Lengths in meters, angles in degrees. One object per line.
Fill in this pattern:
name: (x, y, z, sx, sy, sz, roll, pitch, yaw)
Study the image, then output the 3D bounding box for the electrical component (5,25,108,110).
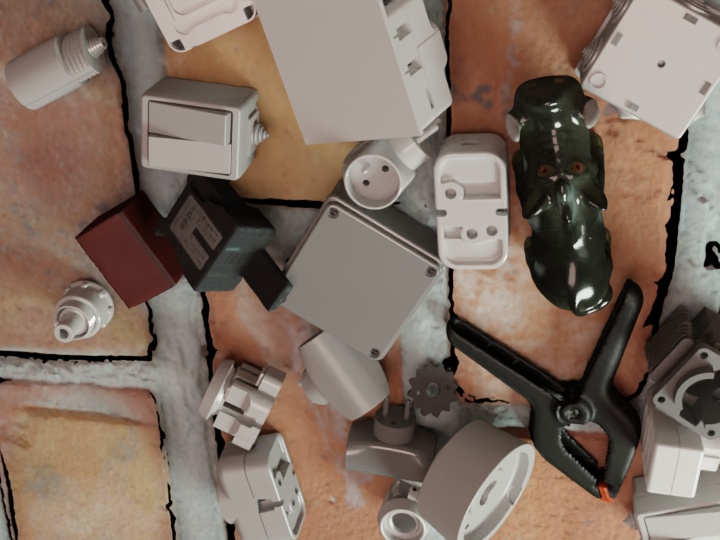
electrical component: (-0.236, -0.163, 0.853, 0.081, 0.043, 0.043, -22, 109, 19)

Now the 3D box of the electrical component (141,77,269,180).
electrical component: (-0.121, -0.110, 0.847, 0.096, 0.061, 0.061, 9, 116, 6)

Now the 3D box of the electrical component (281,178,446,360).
electrical component: (0.000, 0.000, 0.879, 0.109, 0.056, 0.108, 31, 116, -5)

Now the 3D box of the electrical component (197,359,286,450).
electrical component: (-0.107, 0.114, 0.951, 0.057, 0.058, 0.078, 26, 113, -3)

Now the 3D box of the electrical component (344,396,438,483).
electrical component: (0.029, 0.146, 0.948, 0.077, 0.044, 0.079, 9, 116, 6)

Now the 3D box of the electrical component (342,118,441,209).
electrical component: (0.029, -0.090, 0.820, 0.079, 0.077, 0.043, -35, 104, 22)

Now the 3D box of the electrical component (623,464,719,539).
electrical component: (0.275, 0.215, 0.925, 0.096, 0.061, 0.061, -14, 111, 16)

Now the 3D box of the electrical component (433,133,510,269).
electrical component: (0.088, -0.055, 0.835, 0.054, 0.059, 0.095, 0, 115, 11)

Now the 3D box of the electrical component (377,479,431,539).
electrical component: (0.042, 0.216, 0.972, 0.048, 0.055, 0.066, 24, 117, -1)

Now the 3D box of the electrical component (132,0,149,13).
electrical component: (-0.179, -0.226, 0.819, 0.035, 0.035, 0.061, -24, 111, 20)

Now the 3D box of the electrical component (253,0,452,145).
electrical component: (-0.012, -0.189, 0.765, 0.105, 0.060, 0.186, 1, 122, 37)

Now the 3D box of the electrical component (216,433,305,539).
electrical component: (-0.094, 0.202, 0.992, 0.059, 0.053, 0.095, -10, 113, 15)

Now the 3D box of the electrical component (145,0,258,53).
electrical component: (-0.123, -0.228, 0.794, 0.078, 0.057, 0.113, -20, 109, 19)

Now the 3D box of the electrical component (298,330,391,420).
electrical component: (-0.025, 0.093, 0.931, 0.079, 0.043, 0.077, -34, 92, 42)

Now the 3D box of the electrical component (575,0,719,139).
electrical component: (0.214, -0.153, 0.772, 0.100, 0.048, 0.099, 28, 116, -3)

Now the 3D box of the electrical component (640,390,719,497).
electrical component: (0.273, 0.143, 0.880, 0.076, 0.083, 0.047, 7, 116, 7)

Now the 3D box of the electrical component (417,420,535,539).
electrical component: (0.093, 0.179, 0.919, 0.060, 0.108, 0.108, 31, 121, 30)

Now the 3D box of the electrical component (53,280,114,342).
electrical component: (-0.247, 0.041, 0.940, 0.048, 0.062, 0.048, 4, 116, 9)
